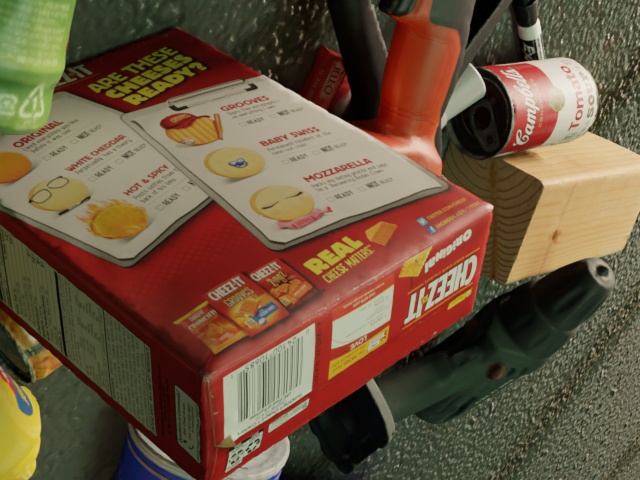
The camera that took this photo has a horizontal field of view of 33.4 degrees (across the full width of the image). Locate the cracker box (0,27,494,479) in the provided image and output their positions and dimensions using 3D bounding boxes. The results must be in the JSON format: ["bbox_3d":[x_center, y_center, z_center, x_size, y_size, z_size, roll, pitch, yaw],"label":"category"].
[{"bbox_3d":[-0.058,-0.007,0.479,0.163,0.214,0.072,-29,138,-37],"label":"cracker box"}]

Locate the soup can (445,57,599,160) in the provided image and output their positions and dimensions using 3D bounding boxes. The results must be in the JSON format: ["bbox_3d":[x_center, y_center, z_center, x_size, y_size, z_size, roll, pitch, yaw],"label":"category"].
[{"bbox_3d":[0.152,-0.100,0.801,0.102,0.069,0.068,-13,126,-37],"label":"soup can"}]

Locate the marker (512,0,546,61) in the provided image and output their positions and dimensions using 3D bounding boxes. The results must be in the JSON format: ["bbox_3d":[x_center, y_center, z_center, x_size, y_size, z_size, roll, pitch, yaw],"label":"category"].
[{"bbox_3d":[0.167,-0.150,0.839,0.020,0.020,0.121,-48,145,-16],"label":"marker"}]

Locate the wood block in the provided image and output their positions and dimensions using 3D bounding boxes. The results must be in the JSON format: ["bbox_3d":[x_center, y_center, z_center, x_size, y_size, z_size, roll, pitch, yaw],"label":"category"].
[{"bbox_3d":[0.188,-0.034,0.894,0.205,0.090,0.091,-10,124,-49],"label":"wood block"}]

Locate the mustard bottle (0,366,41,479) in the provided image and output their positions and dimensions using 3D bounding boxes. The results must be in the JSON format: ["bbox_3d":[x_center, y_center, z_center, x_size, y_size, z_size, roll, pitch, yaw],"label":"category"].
[{"bbox_3d":[-0.177,0.062,0.487,0.058,0.096,0.191,-45,144,-21],"label":"mustard bottle"}]

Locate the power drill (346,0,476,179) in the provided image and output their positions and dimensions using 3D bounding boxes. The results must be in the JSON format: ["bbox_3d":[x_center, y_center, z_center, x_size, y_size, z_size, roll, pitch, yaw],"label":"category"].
[{"bbox_3d":[0.036,-0.110,0.552,0.184,0.057,0.188,-2,121,-44],"label":"power drill"}]

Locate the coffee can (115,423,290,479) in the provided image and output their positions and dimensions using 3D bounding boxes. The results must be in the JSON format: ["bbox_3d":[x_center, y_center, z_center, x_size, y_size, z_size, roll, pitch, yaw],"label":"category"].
[{"bbox_3d":[-0.087,0.179,0.691,0.102,0.103,0.140,-10,123,-49],"label":"coffee can"}]

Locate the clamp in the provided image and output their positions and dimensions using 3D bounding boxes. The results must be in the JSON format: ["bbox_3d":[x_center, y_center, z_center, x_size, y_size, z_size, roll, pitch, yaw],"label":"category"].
[{"bbox_3d":[0.055,-0.082,0.670,0.164,0.036,0.210,-18,128,-38],"label":"clamp"}]

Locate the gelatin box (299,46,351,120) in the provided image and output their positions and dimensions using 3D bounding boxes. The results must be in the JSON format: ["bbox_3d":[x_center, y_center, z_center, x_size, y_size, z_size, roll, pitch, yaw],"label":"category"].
[{"bbox_3d":[0.018,-0.076,0.692,0.089,0.030,0.073,19,100,-56],"label":"gelatin box"}]
